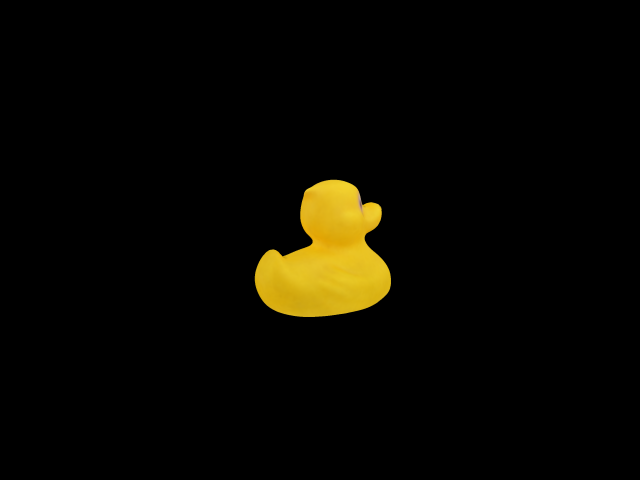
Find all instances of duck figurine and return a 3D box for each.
[{"bbox_3d":[0.004,0.001,0.400,0.105,0.086,0.077,-10,18,-33],"label":"duck figurine"}]
